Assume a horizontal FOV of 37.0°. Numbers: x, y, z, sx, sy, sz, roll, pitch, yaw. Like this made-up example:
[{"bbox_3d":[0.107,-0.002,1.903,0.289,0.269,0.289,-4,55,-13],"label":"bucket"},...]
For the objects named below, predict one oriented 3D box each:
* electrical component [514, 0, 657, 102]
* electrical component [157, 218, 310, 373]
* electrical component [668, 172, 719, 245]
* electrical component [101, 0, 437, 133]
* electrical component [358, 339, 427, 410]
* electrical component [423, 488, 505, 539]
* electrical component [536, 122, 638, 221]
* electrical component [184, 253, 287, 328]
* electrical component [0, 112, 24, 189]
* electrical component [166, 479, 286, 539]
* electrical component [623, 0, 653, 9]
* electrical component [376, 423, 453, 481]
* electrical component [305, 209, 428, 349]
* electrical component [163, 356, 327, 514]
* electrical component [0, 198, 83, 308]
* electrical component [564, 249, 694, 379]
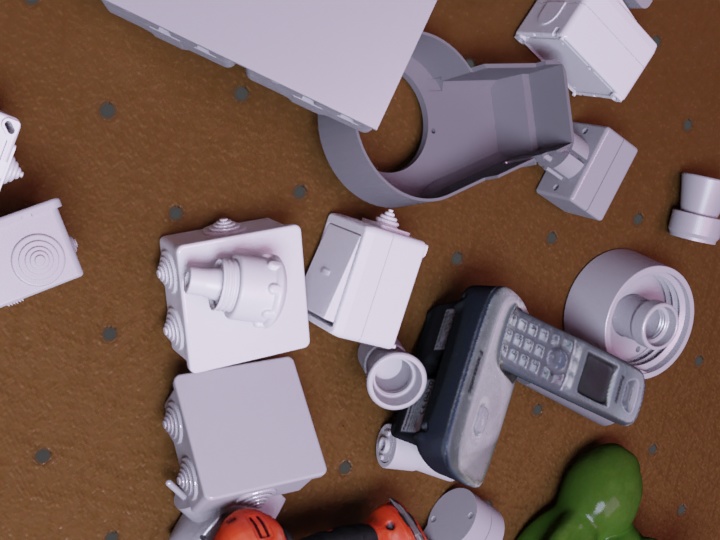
[{"bbox_3d":[0.180,-0.175,0.828,0.096,0.062,0.061,36,84,-30],"label":"electrical component"},{"bbox_3d":[-0.087,0.014,0.737,0.100,0.048,0.099,-12,108,-26],"label":"electrical component"},{"bbox_3d":[0.295,-0.053,0.932,0.045,0.045,0.055,8,99,-30],"label":"electrical component"},{"bbox_3d":[-0.054,-0.172,0.666,0.186,0.060,0.105,25,90,-6],"label":"electrical component"},{"bbox_3d":[0.021,0.071,0.800,0.044,0.065,0.044,-3,107,-11],"label":"electrical component"},{"bbox_3d":[0.050,0.236,0.865,0.074,0.052,0.138,39,82,-30],"label":"electrical component"},{"bbox_3d":[0.167,-0.087,0.852,0.077,0.047,0.065,29,88,-31],"label":"electrical component"},{"bbox_3d":[-0.080,0.010,0.685,0.062,0.048,0.048,9,98,-23],"label":"electrical component"},{"bbox_3d":[-0.244,-0.072,0.623,0.096,0.061,0.061,20,93,-31],"label":"electrical component"},{"bbox_3d":[-0.106,0.167,0.768,0.077,0.043,0.079,-46,119,-11],"label":"electrical component"},{"bbox_3d":[0.186,-0.244,0.817,0.089,0.056,0.050,37,83,-30],"label":"electrical component"},{"bbox_3d":[0.046,0.141,0.847,0.065,0.044,0.044,11,97,-25],"label":"electrical component"},{"bbox_3d":[0.000,0.000,0.774,0.061,0.062,0.096,15,95,-31],"label":"electrical component"},{"bbox_3d":[-0.082,0.115,0.743,0.100,0.048,0.099,-8,66,-27],"label":"electrical component"},{"bbox_3d":[-0.217,-0.003,0.634,0.100,0.100,0.048,-23,100,-22],"label":"electrical component"},{"bbox_3d":[0.234,0.041,0.912,0.108,0.060,0.108,-7,106,-27],"label":"electrical component"}]
